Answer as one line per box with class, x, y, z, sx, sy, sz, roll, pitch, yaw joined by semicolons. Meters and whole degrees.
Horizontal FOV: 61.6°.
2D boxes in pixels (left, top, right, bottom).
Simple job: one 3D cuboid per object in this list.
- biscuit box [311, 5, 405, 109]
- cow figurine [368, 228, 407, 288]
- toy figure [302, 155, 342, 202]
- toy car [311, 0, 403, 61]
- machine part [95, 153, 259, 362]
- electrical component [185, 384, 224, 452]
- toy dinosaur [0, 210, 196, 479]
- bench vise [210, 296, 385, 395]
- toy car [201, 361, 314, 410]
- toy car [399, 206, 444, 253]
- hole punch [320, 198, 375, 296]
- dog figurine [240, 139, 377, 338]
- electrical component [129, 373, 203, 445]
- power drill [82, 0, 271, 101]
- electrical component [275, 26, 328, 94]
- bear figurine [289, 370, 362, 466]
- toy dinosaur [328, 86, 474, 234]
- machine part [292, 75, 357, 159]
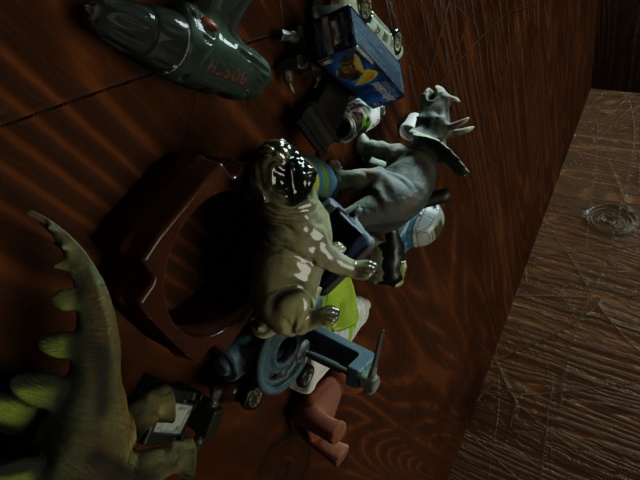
biscuit box;0.061;-0.250;0.761;0.202;0.059;0.063;12;67;-62
cow figurine;0.129;0.007;1.047;0.068;0.098;0.167;-20;121;-47
toy figure;-0.035;-0.082;0.746;0.180;0.082;0.089;-16;121;-54
toy car;0.061;-0.309;0.798;0.201;0.074;0.056;10;92;-60
machine part;-0.140;0.017;0.615;0.201;0.087;0.200;-59;147;-27
electrical component;-0.160;0.225;0.705;0.021;0.063;0.094;6;108;-59
toy dinosaur;-0.223;0.206;0.503;0.198;0.105;0.470;3;101;-38
bench vise;-0.017;0.135;0.723;0.223;0.241;0.128;-19;121;-53
toy car;-0.086;0.202;0.793;0.202;0.089;0.053;4;101;-61
toy car;0.213;-0.041;1.158;0.161;0.103;0.109;-58;146;-28
hole punch;-0.002;-0.002;0.748;0.092;0.116;0.142;39;97;-24
dog figurine;-0.052;0.004;0.599;0.172;0.121;0.190;-51;123;-18
electrical component;-0.201;0.204;0.642;0.119;0.048;0.075;36;73;-58
power drill;-0.110;-0.253;0.537;0.232;0.086;0.207;19;84;-62
electrical component;-0.021;-0.245;0.729;0.102;0.045;0.078;-35;105;-51
bear figurine;0.037;0.295;1.010;0.196;0.132;0.120;-40;142;-35
toy dinosaur;0.120;-0.088;0.890;0.405;0.192;0.131;-55;142;-31
machine part;0.008;-0.188;0.775;0.084;0.039;0.139;48;50;-26
